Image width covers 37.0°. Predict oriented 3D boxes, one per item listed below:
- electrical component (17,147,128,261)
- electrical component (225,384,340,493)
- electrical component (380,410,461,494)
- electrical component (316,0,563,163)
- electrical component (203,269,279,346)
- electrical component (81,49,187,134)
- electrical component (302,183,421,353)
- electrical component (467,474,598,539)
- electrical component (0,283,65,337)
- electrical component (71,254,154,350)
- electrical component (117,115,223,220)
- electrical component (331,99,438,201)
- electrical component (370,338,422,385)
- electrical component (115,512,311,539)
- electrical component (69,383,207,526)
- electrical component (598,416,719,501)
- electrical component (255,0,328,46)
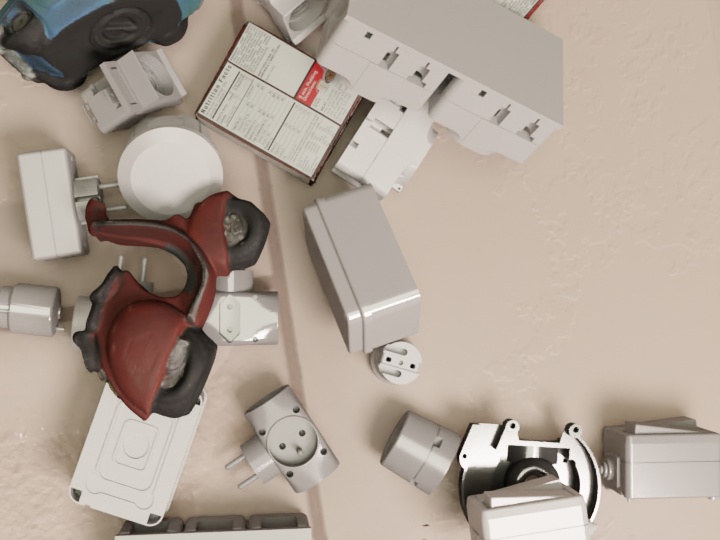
[{"bbox_3d":[-0.223,-0.054,0.851,0.076,0.047,0.083,-9,90,-6],"label":"electrical component"},{"bbox_3d":[-0.070,0.146,0.866,0.079,0.044,0.077,-33,93,-6],"label":"electrical component"},{"bbox_3d":[0.048,0.146,0.874,0.047,0.055,0.055,29,86,-1],"label":"electrical component"},{"bbox_3d":[0.064,-0.168,0.839,0.186,0.060,0.105,24,48,-17],"label":"electrical component"},{"bbox_3d":[-0.104,0.021,0.864,0.077,0.043,0.079,0,89,-6],"label":"electrical component"},{"bbox_3d":[-0.180,-0.139,0.845,0.064,0.081,0.042,-29,91,23],"label":"electrical component"},{"bbox_3d":[0.000,0.000,0.841,0.057,0.078,0.113,-19,65,-9],"label":"electrical component"},{"bbox_3d":[0.135,0.195,0.828,0.096,0.062,0.061,-7,90,-6],"label":"electrical component"},{"bbox_3d":[-0.272,0.030,0.848,0.078,0.040,0.040,6,89,-6],"label":"electrical component"},{"bbox_3d":[-0.185,0.028,0.856,0.077,0.043,0.079,6,88,-6],"label":"electrical component"},{"bbox_3d":[-0.149,-0.081,0.845,0.080,0.051,0.080,-4,118,-7],"label":"electrical component"},{"bbox_3d":[0.025,-0.104,0.876,0.056,0.050,0.089,33,86,-5],"label":"electrical component"},{"bbox_3d":[0.030,0.074,0.876,0.040,0.046,0.040,0,89,-6],"label":"electrical component"},{"bbox_3d":[-0.114,0.244,0.851,0.150,0.062,0.089,-1,89,-6],"label":"electrical component"},{"bbox_3d":[-0.174,0.135,0.849,0.078,0.057,0.113,19,87,-5],"label":"electrical component"},{"bbox_3d":[0.242,0.154,0.889,0.096,0.062,0.061,0,89,-6],"label":"electrical component"},{"bbox_3d":[-0.060,-0.223,0.860,0.042,0.081,0.063,-40,71,-5],"label":"electrical component"}]
